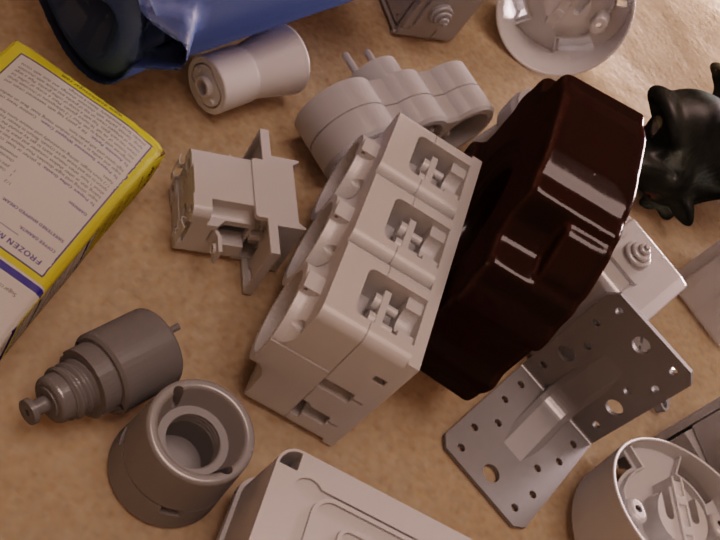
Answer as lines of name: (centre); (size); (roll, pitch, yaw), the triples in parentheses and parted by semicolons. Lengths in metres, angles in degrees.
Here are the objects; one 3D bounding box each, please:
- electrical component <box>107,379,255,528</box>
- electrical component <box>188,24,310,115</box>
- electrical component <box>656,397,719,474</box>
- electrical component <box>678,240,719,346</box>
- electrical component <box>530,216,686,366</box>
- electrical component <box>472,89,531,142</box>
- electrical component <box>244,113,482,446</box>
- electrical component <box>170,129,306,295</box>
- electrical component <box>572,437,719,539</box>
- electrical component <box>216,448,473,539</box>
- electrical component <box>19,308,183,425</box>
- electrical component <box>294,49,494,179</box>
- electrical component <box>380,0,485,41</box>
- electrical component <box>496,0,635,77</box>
electrical component: (-0.079, 0.080, 0.479); (0.055, 0.047, 0.055); (17, 51, -23)
electrical component: (-0.067, -0.116, 0.630); (0.065, 0.044, 0.044); (-28, 77, -37)
electrical component: (0.229, 0.125, 0.637); (0.061, 0.061, 0.096); (-6, 63, -36)
electrical component: (0.276, 0.001, 0.755); (0.096, 0.061, 0.061); (-24, 74, -41)
electrical component: (0.144, 0.018, 0.633); (0.062, 0.096, 0.061); (-30, 79, -42)
electrical component: (0.106, -0.087, 0.710); (0.045, 0.055, 0.045); (17, 51, -23)
electrical component: (0.000, 0.000, 0.557); (0.062, 0.089, 0.150); (31, 47, -11)
electrical component: (-0.067, -0.033, 0.570); (0.064, 0.042, 0.081); (9, 54, -26)
electrical component: (0.167, 0.140, 0.585); (0.099, 0.064, 0.099); (17, 51, -23)
electrical component: (-0.009, 0.141, 0.474); (0.113, 0.057, 0.078); (30, 48, -12)
electrical component: (-0.116, 0.047, 0.483); (0.078, 0.040, 0.040); (-28, 77, -42)
electrical component: (0.015, -0.107, 0.668); (0.138, 0.052, 0.073); (-18, 70, -41)
electrical component: (0.052, -0.207, 0.756); (0.061, 0.061, 0.096); (-1, 60, -34)
electrical component: (0.155, -0.201, 0.798); (0.099, 0.099, 0.064); (34, 41, -8)
